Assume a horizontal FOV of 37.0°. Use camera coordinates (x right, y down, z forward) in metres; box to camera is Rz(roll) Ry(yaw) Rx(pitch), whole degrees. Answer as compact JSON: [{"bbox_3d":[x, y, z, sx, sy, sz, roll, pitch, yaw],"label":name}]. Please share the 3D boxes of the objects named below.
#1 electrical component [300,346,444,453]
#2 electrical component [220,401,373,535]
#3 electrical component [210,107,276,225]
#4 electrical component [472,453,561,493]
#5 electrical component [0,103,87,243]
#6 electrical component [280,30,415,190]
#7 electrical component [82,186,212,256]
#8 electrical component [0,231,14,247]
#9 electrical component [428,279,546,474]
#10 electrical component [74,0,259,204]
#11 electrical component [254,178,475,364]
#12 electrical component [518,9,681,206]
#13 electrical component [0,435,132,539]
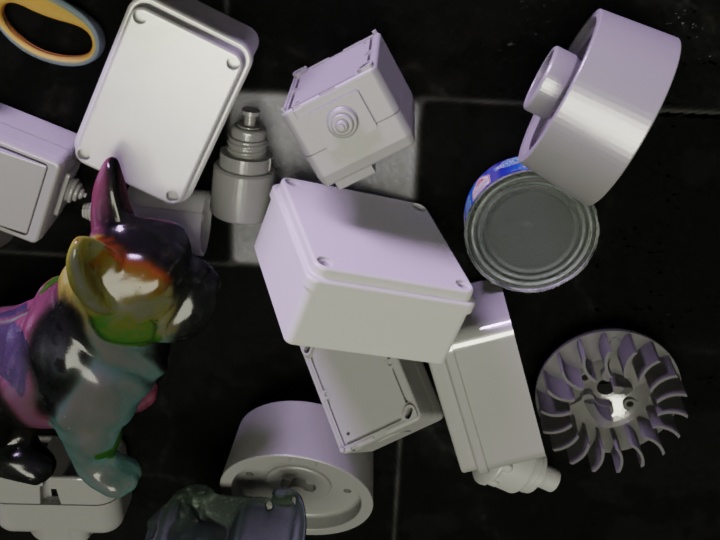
[{"bbox_3d":[0.008,0.069,0.728,0.062,0.061,0.096,-28,73,18],"label":"electrical component"},{"bbox_3d":[-0.041,0.136,0.767,0.108,0.060,0.108,5,139,4],"label":"electrical component"},{"bbox_3d":[-0.074,-0.065,0.687,0.040,0.040,0.078,9,116,-1],"label":"electrical component"},{"bbox_3d":[0.115,0.141,0.776,0.062,0.048,0.048,26,115,-17],"label":"electrical component"},{"bbox_3d":[-0.223,-0.062,0.686,0.096,0.061,0.061,22,115,-7],"label":"electrical component"},{"bbox_3d":[-0.004,-0.092,0.639,0.062,0.096,0.061,-25,113,14],"label":"electrical component"},{"bbox_3d":[-0.141,-0.035,0.705,0.081,0.043,0.043,6,116,1],"label":"electrical component"},{"bbox_3d":[-0.257,-0.021,0.706,0.044,0.065,0.044,1,116,2],"label":"electrical component"},{"bbox_3d":[0.081,0.071,0.725,0.057,0.078,0.113,-15,114,7],"label":"electrical component"},{"bbox_3d":[-0.119,-0.107,0.660,0.078,0.057,0.113,25,115,-9],"label":"electrical component"},{"bbox_3d":[0.000,0.000,0.663,0.109,0.108,0.056,9,121,-23],"label":"electrical component"},{"bbox_3d":[0.131,-0.099,0.625,0.060,0.108,0.108,26,115,-2],"label":"electrical component"},{"bbox_3d":[-0.221,0.162,0.800,0.095,0.053,0.059,0,116,3],"label":"electrical component"}]
